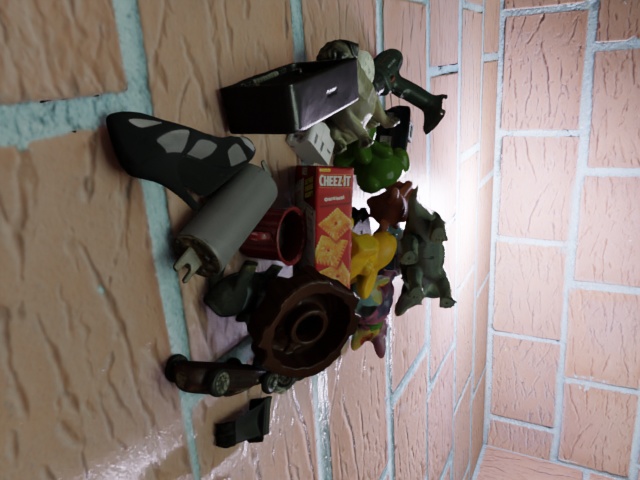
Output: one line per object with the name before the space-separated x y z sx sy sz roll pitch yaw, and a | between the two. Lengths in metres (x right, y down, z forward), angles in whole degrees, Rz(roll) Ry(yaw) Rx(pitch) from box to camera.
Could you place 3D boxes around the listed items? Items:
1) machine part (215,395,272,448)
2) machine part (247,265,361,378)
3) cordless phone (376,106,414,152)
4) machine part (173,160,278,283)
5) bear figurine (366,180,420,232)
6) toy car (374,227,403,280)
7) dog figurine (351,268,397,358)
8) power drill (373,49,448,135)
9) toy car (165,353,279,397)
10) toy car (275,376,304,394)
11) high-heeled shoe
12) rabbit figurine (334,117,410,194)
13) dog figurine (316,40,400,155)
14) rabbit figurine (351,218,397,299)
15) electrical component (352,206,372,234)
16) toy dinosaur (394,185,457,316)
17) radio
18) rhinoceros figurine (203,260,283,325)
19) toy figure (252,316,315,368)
machine part | -0.120 0.304 0.886 0.138 0.039 0.084 11 90 -64
machine part | -0.024 0.126 0.818 0.179 0.056 0.179 -15 121 -26
cordless phone | 0.200 -0.250 1.357 0.184 0.089 0.146 11 85 -67
machine part | -0.129 -0.030 0.757 0.243 0.079 0.079 -59 144 -42
bear figurine | 0.151 -0.080 1.228 0.196 0.132 0.120 -15 121 -57
toy car | 0.194 0.032 1.375 0.109 0.103 0.161 16 79 -62
dog figurine | 0.107 0.170 1.231 0.191 0.109 0.219 -22 117 -61
power drill | 0.182 -0.326 1.216 0.086 0.207 0.232 -55 -169 48
toy car | -0.136 0.200 0.777 0.202 0.089 0.053 31 67 -62
toy car | -0.035 0.185 0.973 0.201 0.056 0.073 -66 161 6
high-heeled shoe | -0.172 -0.127 0.697 0.145 0.086 0.249 50 24 -15
rabbit figurine | 0.094 -0.191 1.160 0.159 0.121 0.170 -40 112 -46
dog figurine | 0.038 -0.273 1.008 0.121 0.172 0.190 -45 114 -32
rabbit figurine | 0.087 0.035 1.063 0.173 0.122 0.162 -12 120 -43
electrical component | 0.066 0.005 1.168 0.134 0.058 0.114 -50 135 -49
toy dinosaur | 0.232 0.014 1.202 0.192 0.131 0.404 -90 176 -57
radio | -0.040 -0.226 0.832 0.229 0.131 0.073 -42 131 -52
rhinoceros figurine | -0.101 0.088 0.840 0.190 0.073 0.112 22 74 -62
toy figure | -0.060 0.179 0.905 0.064 0.154 0.058 46 7 -22
